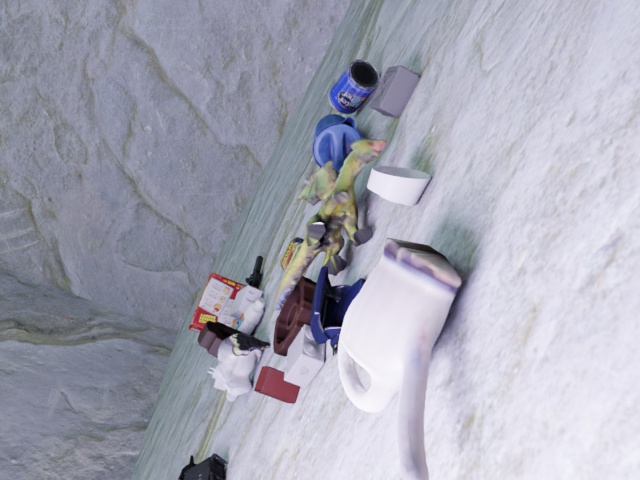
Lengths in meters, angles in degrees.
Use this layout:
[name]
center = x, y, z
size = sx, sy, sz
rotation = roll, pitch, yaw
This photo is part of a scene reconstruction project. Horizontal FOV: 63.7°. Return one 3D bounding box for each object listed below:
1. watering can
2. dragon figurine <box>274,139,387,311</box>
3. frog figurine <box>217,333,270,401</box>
[watering can]
center = 0.102, 0.118, 0.633
size = 0.223, 0.103, 0.350
rotation = -63, 15, 5
[dragon figurine]
center = 0.003, -0.056, 1.113
size = 0.404, 0.121, 0.248
rotation = -47, 29, 23
[frog figurine]
center = -0.217, 0.334, 1.363
size = 0.138, 0.123, 0.157
rotation = -18, -49, -64
